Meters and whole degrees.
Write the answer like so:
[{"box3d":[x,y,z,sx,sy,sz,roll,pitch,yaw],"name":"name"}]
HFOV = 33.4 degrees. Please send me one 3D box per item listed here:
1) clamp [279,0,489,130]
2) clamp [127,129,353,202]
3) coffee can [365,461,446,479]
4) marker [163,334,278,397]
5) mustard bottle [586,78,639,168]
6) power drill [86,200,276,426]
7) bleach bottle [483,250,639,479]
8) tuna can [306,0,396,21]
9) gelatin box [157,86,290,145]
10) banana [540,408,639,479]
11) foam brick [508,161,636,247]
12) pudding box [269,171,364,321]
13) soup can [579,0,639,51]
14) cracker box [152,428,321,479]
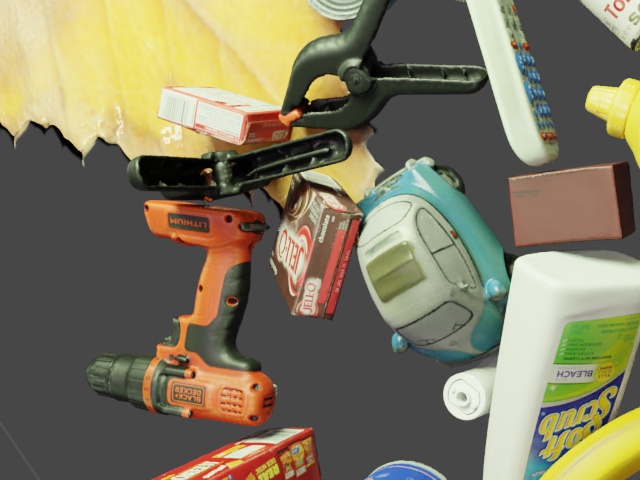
[{"box3d":[0.043,-0.128,0.827,0.120,0.039,0.172,47,131,-9],"name":"clamp"},{"box3d":[-0.067,-0.054,0.847,0.164,0.210,0.036,-8,89,-8],"name":"clamp"},{"box3d":[0.044,0.242,0.829,0.103,0.140,0.103,5,99,29],"name":"coffee can"},{"box3d":[-0.092,0.114,0.957,0.121,0.020,0.020,24,108,25],"name":"marker"},{"box3d":[0.269,-0.066,0.704,0.192,0.058,0.096,22,112,25],"name":"mustard bottle"},{"box3d":[-0.120,0.061,0.930,0.185,0.057,0.188,6,95,23],"name":"power drill"},{"box3d":[0.172,0.135,0.778,0.068,0.102,0.251,-137,48,-60],"name":"bleach bottle"},{"box3d":[0.025,-0.215,0.834,0.086,0.033,0.086,5,100,29],"name":"tuna can"},{"box3d":[-0.078,-0.104,0.887,0.089,0.073,0.030,20,107,25],"name":"gelatin box"},{"box3d":[0.202,0.164,0.742,0.198,0.037,0.069,-43,118,3],"name":"banana"},{"box3d":[0.181,-0.026,0.764,0.078,0.051,0.053,-5,94,30],"name":"foam brick"},{"box3d":[-0.006,0.001,0.843,0.039,0.113,0.090,13,106,-14],"name":"pudding box"},{"box3d":[0.200,-0.186,0.721,0.102,0.068,0.069,48,117,14],"name":"soup can"},{"box3d":[-0.057,0.279,0.879,0.072,0.163,0.214,-7,93,32],"name":"cracker box"}]
